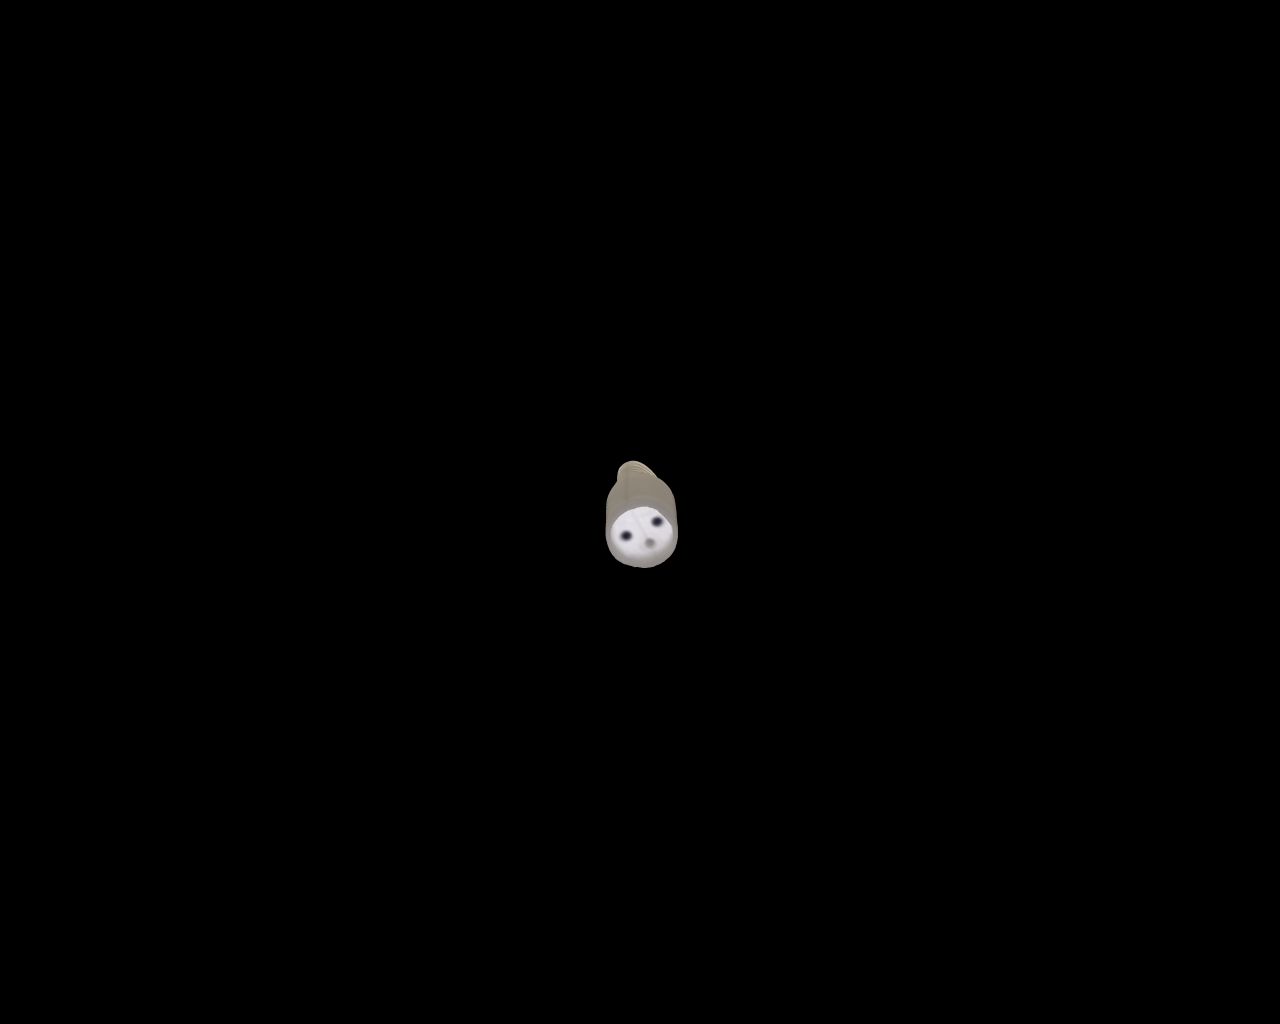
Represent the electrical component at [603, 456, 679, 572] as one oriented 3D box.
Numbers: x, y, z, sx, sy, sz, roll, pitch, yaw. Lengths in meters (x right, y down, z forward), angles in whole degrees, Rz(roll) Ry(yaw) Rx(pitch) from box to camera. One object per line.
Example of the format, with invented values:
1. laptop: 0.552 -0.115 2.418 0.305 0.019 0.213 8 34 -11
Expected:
1. electrical component: 0.001 -0.003 0.650 0.043 0.043 0.081 0 27 0
